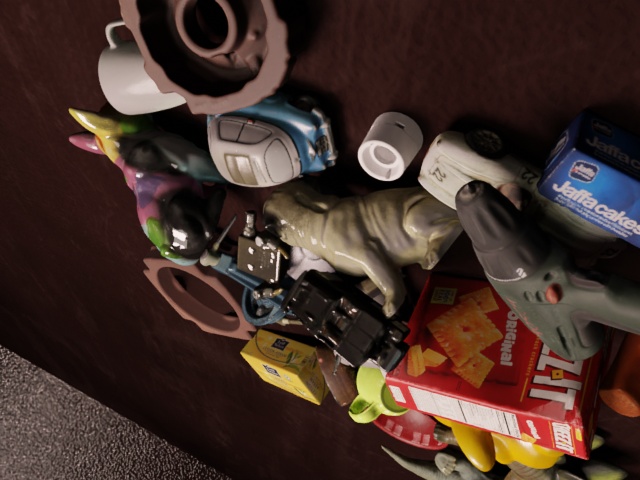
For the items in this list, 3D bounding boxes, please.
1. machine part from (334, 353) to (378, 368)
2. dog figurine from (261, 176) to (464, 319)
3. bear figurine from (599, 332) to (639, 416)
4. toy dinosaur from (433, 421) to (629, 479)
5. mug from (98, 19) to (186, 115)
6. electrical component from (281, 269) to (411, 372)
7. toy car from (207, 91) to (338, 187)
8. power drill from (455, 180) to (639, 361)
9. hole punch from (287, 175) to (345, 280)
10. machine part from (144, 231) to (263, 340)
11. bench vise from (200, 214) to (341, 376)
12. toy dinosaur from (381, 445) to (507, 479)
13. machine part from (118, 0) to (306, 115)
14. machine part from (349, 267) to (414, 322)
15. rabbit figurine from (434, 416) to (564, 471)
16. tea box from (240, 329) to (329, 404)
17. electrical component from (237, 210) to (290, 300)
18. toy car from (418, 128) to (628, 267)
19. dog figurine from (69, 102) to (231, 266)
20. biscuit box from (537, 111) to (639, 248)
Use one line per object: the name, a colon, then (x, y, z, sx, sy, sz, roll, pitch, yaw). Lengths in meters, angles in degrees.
machine part: (0.104, 0.156, 0.803, 0.243, 0.079, 0.079, -5, 130, 41)
dog figurine: (0.048, -0.032, 0.588, 0.191, 0.172, 0.121, 41, 176, 9)
bear figurine: (0.391, 0.161, 0.536, 0.195, 0.132, 0.120, 48, 142, -11)
toy dinosaur: (0.342, 0.346, 0.821, 0.471, 0.105, 0.198, 39, 146, -6)
mug: (-0.185, -0.198, 0.608, 0.107, 0.081, 0.109, 2, 130, 19)
electrical component: (0.036, 0.090, 0.596, 0.134, 0.058, 0.115, 35, -172, 20)
toy car: (-0.067, -0.105, 0.598, 0.162, 0.103, 0.109, 17, 144, 26)
power drill: (0.236, 0.038, 0.440, 0.207, 0.086, 0.231, 2, 143, 42)
hole punch: (-0.001, -0.002, 0.688, 0.142, 0.092, 0.115, 38, 142, 0)
machine part: (-0.190, 0.076, 0.938, 0.201, 0.087, 0.201, 2, 136, 39)
bench vise: (-0.060, 0.073, 0.777, 0.240, 0.129, 0.224, 32, 173, -35)
toy dinosaur: (0.319, 0.476, 0.992, 0.405, 0.131, 0.192, 28, 173, 31)
machine part: (-0.099, -0.206, 0.504, 0.180, 0.056, 0.179, 12, 125, 18)
machine part: (0.090, 0.072, 0.713, 0.039, 0.084, 0.138, 45, 172, 50)
rabbit figurine: (0.211, 0.225, 0.682, 0.173, 0.162, 0.121, 20, 102, 13)
tea box: (-0.061, 0.239, 1.032, 0.170, 0.068, 0.098, 7, 140, 47)
electrical component: (-0.069, 0.022, 0.660, 0.078, 0.045, 0.102, 23, 124, 12)
toy car: (0.192, -0.038, 0.510, 0.202, 0.056, 0.073, 30, 146, 6)
dog figurine: (-0.228, -0.085, 0.697, 0.219, 0.191, 0.108, 23, 154, -13)
biscuit box: (0.286, -0.027, 0.443, 0.203, 0.063, 0.059, 29, 144, 6)
